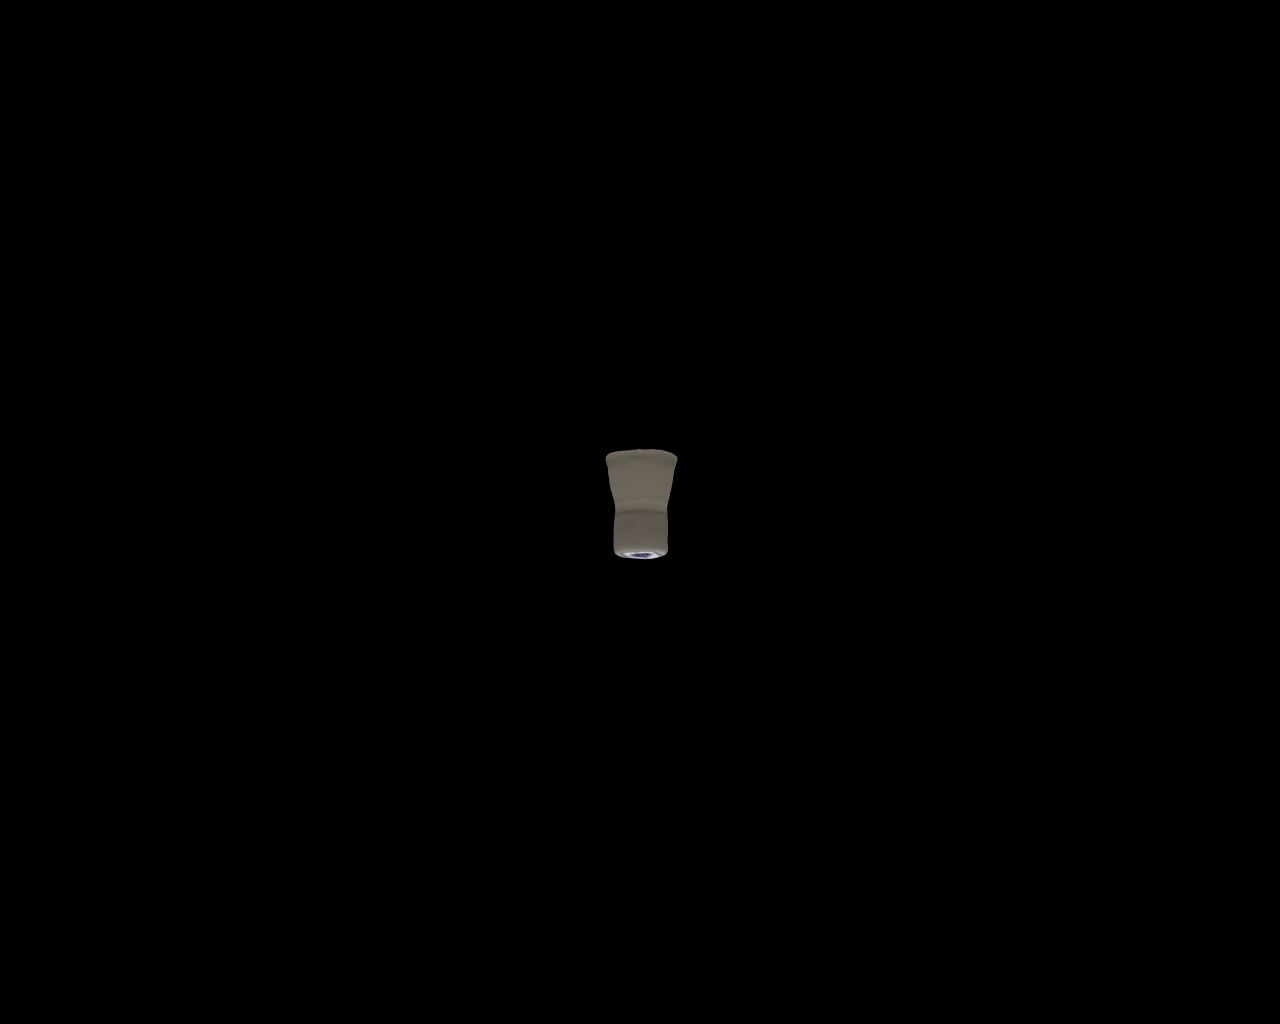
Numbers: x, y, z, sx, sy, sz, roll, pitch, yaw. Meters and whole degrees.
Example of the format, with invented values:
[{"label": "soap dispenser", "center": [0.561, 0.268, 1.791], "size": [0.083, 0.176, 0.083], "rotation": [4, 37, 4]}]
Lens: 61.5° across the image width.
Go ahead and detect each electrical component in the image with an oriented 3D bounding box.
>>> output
[{"label": "electrical component", "center": [0.001, -0.003, 0.650], "size": [0.044, 0.065, 0.044], "rotation": [0, -12, 0]}]
